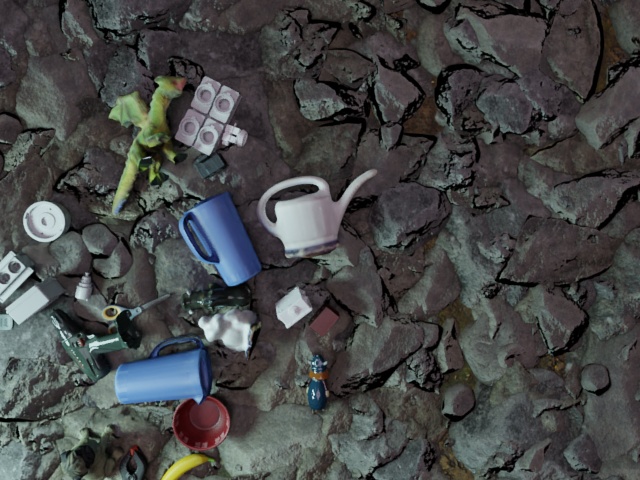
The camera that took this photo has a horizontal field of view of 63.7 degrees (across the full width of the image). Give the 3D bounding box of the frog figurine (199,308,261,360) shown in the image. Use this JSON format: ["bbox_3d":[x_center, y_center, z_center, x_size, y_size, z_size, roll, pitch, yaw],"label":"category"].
[{"bbox_3d":[-0.249,0.242,1.419,0.160,0.125,0.134,18,-42,9],"label":"frog figurine"}]

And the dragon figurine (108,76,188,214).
[{"bbox_3d":[-0.487,-0.277,1.380,0.406,0.246,0.122,-38,-19,21],"label":"dragon figurine"}]

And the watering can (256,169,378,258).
[{"bbox_3d":[0.004,-0.071,1.410,0.348,0.223,0.104,-11,6,-1],"label":"watering can"}]
